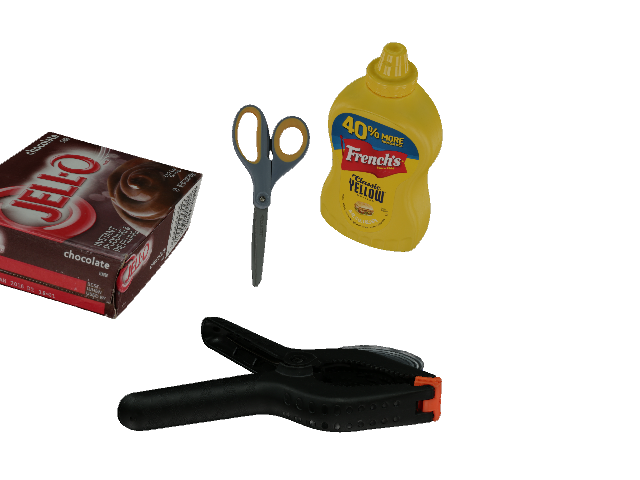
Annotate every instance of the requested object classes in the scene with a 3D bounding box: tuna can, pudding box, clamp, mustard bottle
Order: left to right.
[{"bbox_3d":[-0.119,-0.011,0.526,0.090,0.039,0.113,17,24,6],"label":"pudding box"},{"bbox_3d":[-0.019,0.096,0.756,0.210,0.036,0.164,2,18,8],"label":"clamp"},{"bbox_3d":[0.050,0.123,0.969,0.086,0.034,0.086,5,11,-1],"label":"tuna can"},{"bbox_3d":[0.052,-0.081,0.891,0.096,0.192,0.058,24,47,18],"label":"mustard bottle"}]

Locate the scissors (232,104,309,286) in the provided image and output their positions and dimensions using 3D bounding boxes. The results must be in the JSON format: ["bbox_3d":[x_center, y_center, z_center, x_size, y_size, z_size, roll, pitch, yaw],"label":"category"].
[{"bbox_3d":[-0.047,-0.055,1.181,0.096,0.202,0.016,-10,-8,-12],"label":"scissors"}]
